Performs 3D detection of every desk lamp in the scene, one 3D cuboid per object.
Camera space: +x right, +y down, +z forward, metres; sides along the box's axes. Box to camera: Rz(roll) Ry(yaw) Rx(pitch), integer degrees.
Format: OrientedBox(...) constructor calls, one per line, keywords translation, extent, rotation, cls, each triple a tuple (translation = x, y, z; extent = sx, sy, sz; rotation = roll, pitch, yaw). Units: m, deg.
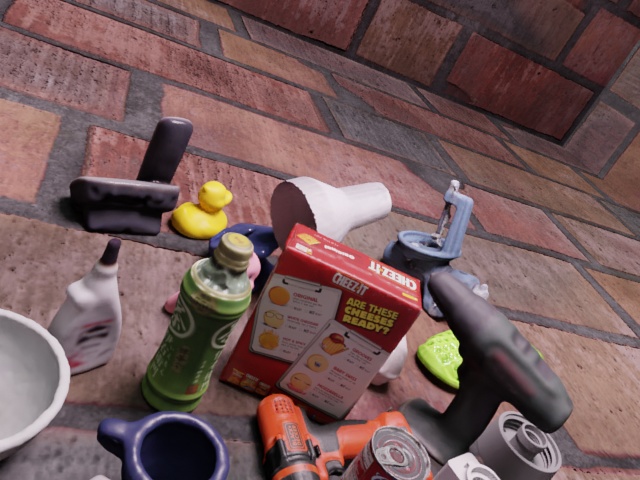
OrientedBox(translation=(0.008, 0.003, 0.862), extent=(0.204, 0.213, 0.117), rotation=(-3, 41, -44), cls="desk lamp")

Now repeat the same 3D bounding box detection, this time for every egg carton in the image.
OrientedBox(translation=(0.073, 0.142, 0.845), extent=(0.107, 0.069, 0.150), rotation=(23, 29, -10), cls="egg carton")

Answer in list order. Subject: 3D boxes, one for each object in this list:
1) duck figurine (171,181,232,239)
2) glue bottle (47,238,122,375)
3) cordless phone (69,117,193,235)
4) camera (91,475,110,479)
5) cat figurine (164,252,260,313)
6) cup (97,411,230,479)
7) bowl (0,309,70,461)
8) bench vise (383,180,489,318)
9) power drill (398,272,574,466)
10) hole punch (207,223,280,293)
OrientedBox(translation=(-0.184, -0.055, 0.921), extent=(0.077, 0.086, 0.105), rotation=(42, 31, 24), cls="duck figurine")
OrientedBox(translation=(-0.232, 0.067, 0.586), extent=(0.037, 0.173, 0.078), rotation=(41, 31, 23), cls="glue bottle")
OrientedBox(translation=(-0.267, -0.106, 0.826), extent=(0.148, 0.185, 0.094), rotation=(0, 39, -42), cls="cordless phone")
OrientedBox(translation=(-0.162, 0.257, 0.411), extent=(0.136, 0.100, 0.143), rotation=(32, 28, 7), cls="camera")
OrientedBox(translation=(-0.130, 0.051, 0.761), extent=(0.067, 0.117, 0.128), rotation=(40, 30, 21), cls="cat figurine")
OrientedBox(translation=(-0.150, 0.210, 0.506), extent=(0.118, 0.095, 0.092), rotation=(26, 28, -4), cls="cup")
OrientedBox(translation=(-0.313, 0.138, 0.500), extent=(0.168, 0.074, 0.167), rotation=(22, 29, -12), cls="bowl")
OrientedBox(translation=(0.237, 0.016, 1.039), extent=(0.207, 0.219, 0.122), rotation=(36, 29, 14), cls="bench vise")
OrientedBox(translation=(0.189, 0.181, 0.737), extent=(0.229, 0.208, 0.076), rotation=(38, 29, 17), cls="power drill")
OrientedBox(translation=(-0.112, 0.012, 0.871), extent=(0.101, 0.091, 0.109), rotation=(32, 28, 6), cls="hole punch")
